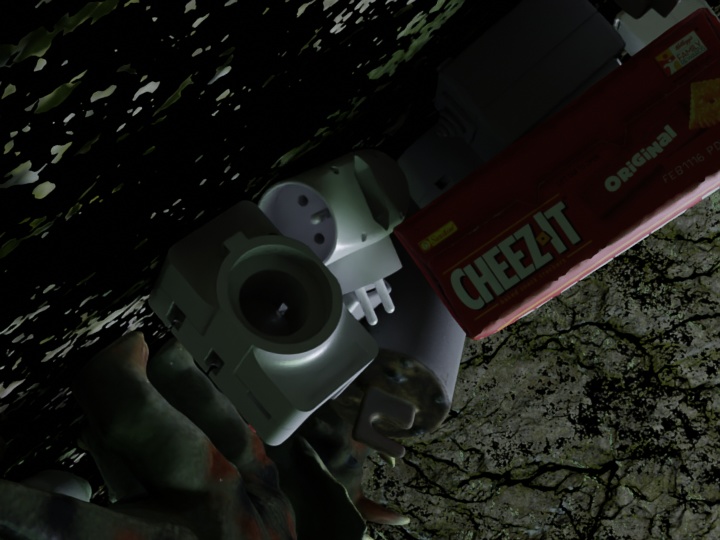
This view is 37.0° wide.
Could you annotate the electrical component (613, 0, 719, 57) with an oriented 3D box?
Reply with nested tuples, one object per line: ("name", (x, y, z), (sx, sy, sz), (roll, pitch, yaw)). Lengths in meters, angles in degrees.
("electrical component", (0.246, -0.173, 0.820), (0.061, 0.096, 0.062), (-42, 173, 7))

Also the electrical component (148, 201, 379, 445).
("electrical component", (-0.042, 0.022, 0.466), (0.050, 0.089, 0.055), (-37, 172, -32))

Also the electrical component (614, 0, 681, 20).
("electrical component", (0.141, -0.160, 0.456), (0.096, 0.061, 0.062), (-41, 174, 1))

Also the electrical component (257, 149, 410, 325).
("electrical component", (-0.004, -0.013, 0.513), (0.043, 0.079, 0.077), (-20, -174, 31))

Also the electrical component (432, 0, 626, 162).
("electrical component", (0.083, -0.094, 0.554), (0.096, 0.061, 0.061), (-41, 173, -4))

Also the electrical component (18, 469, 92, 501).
("electrical component", (-0.181, 0.139, 0.636), (0.043, 0.043, 0.062), (-43, 174, 13))

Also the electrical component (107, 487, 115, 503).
("electrical component", (-0.153, 0.151, 0.854), (0.100, 0.048, 0.099), (-38, 172, -28))

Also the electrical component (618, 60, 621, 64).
("electrical component", (0.173, -0.145, 0.807), (0.045, 0.045, 0.055), (-44, 173, 19))

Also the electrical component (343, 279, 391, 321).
("electrical component", (-0.025, 0.006, 0.586), (0.061, 0.061, 0.096), (-43, 173, 13))

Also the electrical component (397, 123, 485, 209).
("electrical component", (0.053, -0.060, 0.662), (0.055, 0.047, 0.055), (-41, 173, -6))
